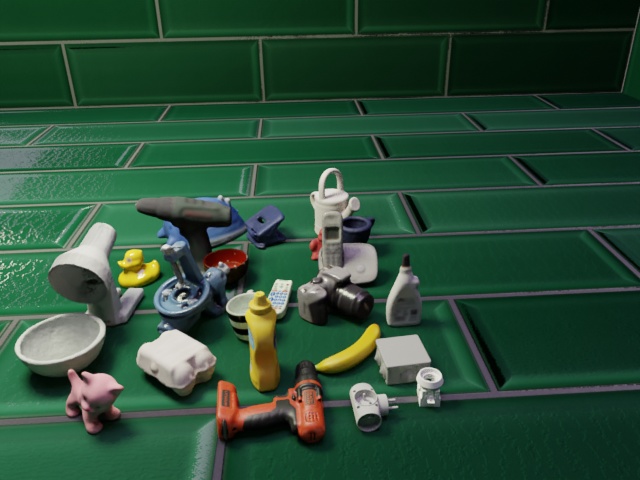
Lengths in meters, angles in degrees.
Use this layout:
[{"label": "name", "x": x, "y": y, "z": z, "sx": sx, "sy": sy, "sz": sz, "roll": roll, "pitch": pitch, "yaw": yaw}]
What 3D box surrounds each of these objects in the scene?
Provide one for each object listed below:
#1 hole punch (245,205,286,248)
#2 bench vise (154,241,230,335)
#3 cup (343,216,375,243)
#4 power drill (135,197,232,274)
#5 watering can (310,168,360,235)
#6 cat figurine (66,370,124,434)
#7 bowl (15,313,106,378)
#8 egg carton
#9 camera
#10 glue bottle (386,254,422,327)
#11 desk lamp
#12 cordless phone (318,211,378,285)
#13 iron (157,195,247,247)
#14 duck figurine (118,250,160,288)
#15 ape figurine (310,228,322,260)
[{"label": "hole punch", "x": -0.156, "y": -0.040, "z": 1.621, "sx": 0.101, "sy": 0.091, "sz": 0.108, "roll": -16, "pitch": 31, "yaw": -26}, {"label": "bench vise", "x": -0.285, "y": 0.083, "z": 1.241, "sx": 0.121, "sy": 0.220, "sz": 0.207, "roll": 6, "pitch": 28, "yaw": 13}, {"label": "cup", "x": 0.103, "y": -0.010, "z": 1.549, "sx": 0.118, "sy": 0.095, "sz": 0.091, "roll": -22, "pitch": 34, "yaw": -35}, {"label": "power drill", "x": -0.334, "y": -0.014, "z": 1.445, "sx": 0.230, "sy": 0.208, "sz": 0.075, "roll": -6, "pitch": 27, "yaw": -9}, {"label": "watering can", "x": 0.040, "y": -0.110, "z": 1.639, "sx": 0.172, "sy": 0.194, "sz": 0.101, "roll": 10, "pitch": 29, "yaw": 20}, {"label": "cat figurine", "x": -0.396, "y": 0.266, "z": 0.998, "sx": 0.127, "sy": 0.118, "sz": 0.067, "roll": 18, "pitch": 32, "yaw": 32}, {"label": "bowl", "x": -0.507, "y": 0.220, "z": 1.139, "sx": 0.167, "sy": 0.075, "sz": 0.167, "roll": -1, "pitch": 27, "yaw": 1}, {"label": "egg carton", "x": -0.280, "y": 0.236, "z": 1.108, "sx": 0.149, "sy": 0.069, "sz": 0.107, "roll": 19, "pitch": 33, "yaw": 33}, {"label": "camera", "x": 0.041, "y": 0.125, "z": 1.281, "sx": 0.136, "sy": 0.101, "sz": 0.143, "roll": 23, "pitch": 35, "yaw": 38}, {"label": "glue bottle", "x": 0.183, "y": 0.107, "z": 1.233, "sx": 0.078, "sy": 0.173, "sz": 0.037, "roll": -2, "pitch": 27, "yaw": -3}, {"label": "desk lamp", "x": -0.484, "y": 0.084, "z": 1.252, "sx": 0.118, "sy": 0.214, "sz": 0.203, "roll": 1, "pitch": 27, "yaw": 4}, {"label": "cordless phone", "x": 0.068, "y": 0.017, "z": 1.398, "sx": 0.147, "sy": 0.185, "sz": 0.094, "roll": -4, "pitch": 27, "yaw": -5}, {"label": "iron", "x": -0.325, "y": -0.062, "z": 1.612, "sx": 0.259, "sy": 0.141, "sz": 0.118, "roll": -17, "pitch": 31, "yaw": -29}, {"label": "duck figurine", "x": -0.455, "y": 0.064, "z": 1.432, "sx": 0.105, "sy": 0.086, "sz": 0.077, "roll": -17, "pitch": 31, "yaw": -28}, {"label": "ape figurine", "x": 0.014, "y": 0.005, "z": 1.525, "sx": 0.076, "sy": 0.092, "sz": 0.077, "roll": -23, "pitch": 35, "yaw": -37}]
